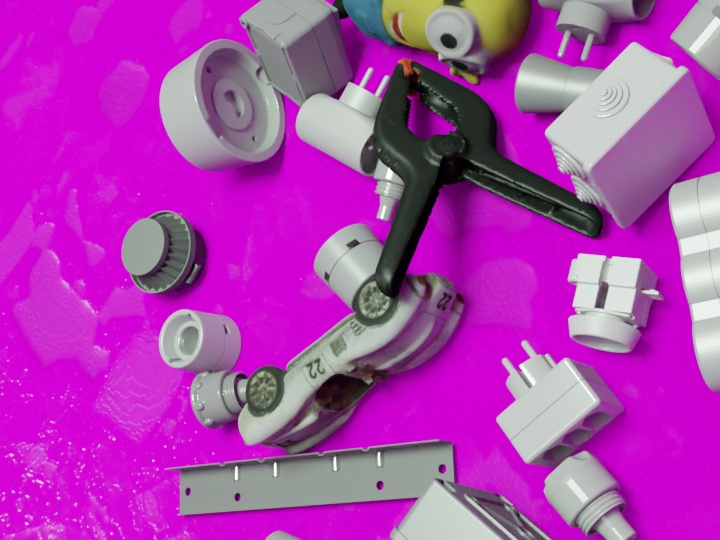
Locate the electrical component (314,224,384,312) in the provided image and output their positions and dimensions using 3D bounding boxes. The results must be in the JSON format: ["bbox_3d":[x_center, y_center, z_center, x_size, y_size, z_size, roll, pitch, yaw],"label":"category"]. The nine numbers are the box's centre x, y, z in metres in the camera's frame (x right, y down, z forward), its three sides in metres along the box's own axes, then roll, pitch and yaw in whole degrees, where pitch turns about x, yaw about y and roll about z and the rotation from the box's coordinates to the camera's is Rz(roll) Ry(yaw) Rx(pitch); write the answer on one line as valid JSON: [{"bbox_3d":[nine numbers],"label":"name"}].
[{"bbox_3d":[0.000,0.000,0.834,0.055,0.055,0.047,-49,60,14],"label":"electrical component"}]

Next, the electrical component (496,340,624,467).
[{"bbox_3d":[0.125,0.083,0.730,0.066,0.047,0.076,-44,58,17],"label":"electrical component"}]

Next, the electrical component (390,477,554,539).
[{"bbox_3d":[0.091,0.190,0.688,0.109,0.109,0.056,37,95,35],"label":"electrical component"}]

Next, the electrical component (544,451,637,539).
[{"bbox_3d":[0.152,0.152,0.697,0.043,0.043,0.062,-49,58,14],"label":"electrical component"}]

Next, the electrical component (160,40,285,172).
[{"bbox_3d":[-0.123,-0.136,0.923,0.060,0.108,0.108,-16,69,37],"label":"electrical component"}]

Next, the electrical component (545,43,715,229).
[{"bbox_3d":[0.177,-0.088,0.707,0.099,0.100,0.048,-45,52,3],"label":"electrical component"}]

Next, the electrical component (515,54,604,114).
[{"bbox_3d":[0.150,-0.129,0.773,0.065,0.044,0.044,16,87,31],"label":"electrical component"}]

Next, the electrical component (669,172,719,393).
[{"bbox_3d":[0.244,0.002,0.667,0.074,0.052,0.138,-15,70,30],"label":"electrical component"}]

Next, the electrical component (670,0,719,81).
[{"bbox_3d":[0.240,-0.156,0.711,0.047,0.055,0.055,-50,56,18],"label":"electrical component"}]

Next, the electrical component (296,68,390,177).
[{"bbox_3d":[-0.003,-0.126,0.874,0.077,0.043,0.079,33,97,36],"label":"electrical component"}]

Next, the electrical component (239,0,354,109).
[{"bbox_3d":[-0.047,-0.182,0.898,0.061,0.096,0.062,-41,55,-13],"label":"electrical component"}]

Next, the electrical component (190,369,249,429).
[{"bbox_3d":[-0.105,0.103,0.885,0.062,0.048,0.048,-17,69,23],"label":"electrical component"}]

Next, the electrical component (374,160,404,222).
[{"bbox_3d":[0.027,-0.068,0.845,0.035,0.035,0.061,16,90,36],"label":"electrical component"}]

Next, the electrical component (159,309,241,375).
[{"bbox_3d":[-0.137,0.062,0.915,0.055,0.047,0.055,-9,73,32],"label":"electrical component"}]

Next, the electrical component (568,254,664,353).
[{"bbox_3d":[0.167,0.023,0.719,0.066,0.048,0.055,6,74,35],"label":"electrical component"}]

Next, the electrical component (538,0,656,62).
[{"bbox_3d":[0.165,-0.189,0.776,0.077,0.044,0.079,18,88,36],"label":"electrical component"}]

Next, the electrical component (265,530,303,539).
[{"bbox_3d":[-0.045,0.223,0.815,0.065,0.044,0.044,12,85,41],"label":"electrical component"}]
